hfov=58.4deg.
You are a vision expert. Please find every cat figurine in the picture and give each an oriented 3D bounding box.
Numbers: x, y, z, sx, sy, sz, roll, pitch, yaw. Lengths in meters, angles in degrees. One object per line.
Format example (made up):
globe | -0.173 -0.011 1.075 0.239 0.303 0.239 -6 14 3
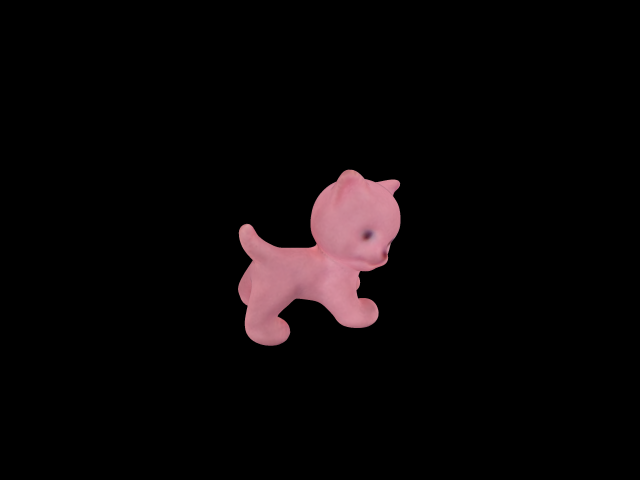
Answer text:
cat figurine | 0.004 0.001 0.400 0.128 0.118 0.067 -10 34 -15
